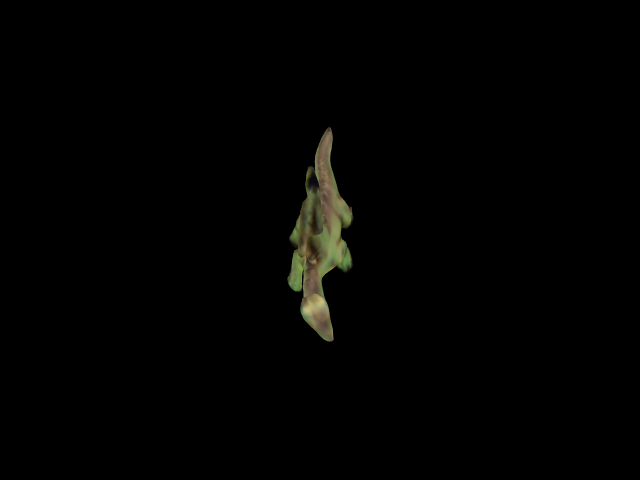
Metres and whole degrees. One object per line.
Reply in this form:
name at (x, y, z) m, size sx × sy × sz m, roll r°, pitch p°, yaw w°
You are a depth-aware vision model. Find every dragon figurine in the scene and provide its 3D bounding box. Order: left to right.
dragon figurine at (0.003, -0.043, 0.850) m, size 0.122 × 0.415 × 0.240 m, roll 0°, pitch -15°, yaw 0°
